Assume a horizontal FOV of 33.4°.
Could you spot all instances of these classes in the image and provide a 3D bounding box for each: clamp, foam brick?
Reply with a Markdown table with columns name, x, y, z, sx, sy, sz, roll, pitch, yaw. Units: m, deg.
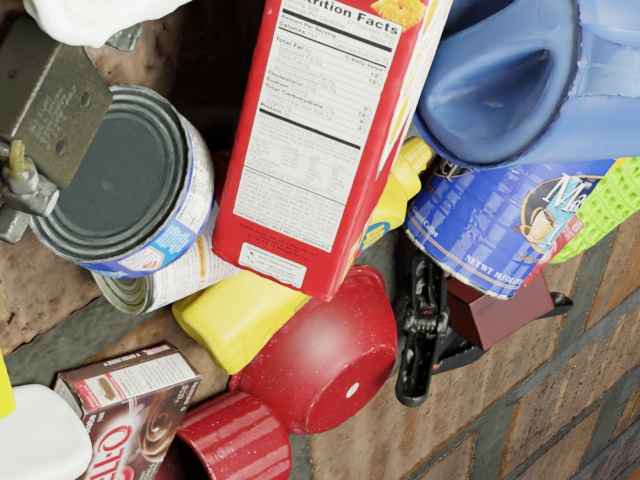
| name | x | y | z | sx | sy | sz | roll | pitch | yaw |
| --- | --- | --- | --- | --- | --- | --- | --- | --- | --- |
| clamp | 0.167 | 0.053 | 1.002 | 0.209 | 0.036 | 0.164 | -29 | 138 | -23 |
| clamp | 0.083 | 0.075 | 0.856 | 0.171 | 0.039 | 0.120 | 46 | 58 | -75 |
| foam brick | 0.153 | 0.050 | 0.932 | 0.078 | 0.051 | 0.053 | -29 | 117 | -14 |

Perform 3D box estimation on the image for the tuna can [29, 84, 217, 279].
| name | x | y | z | sx | sy | sz | roll | pitch | yaw |
| --- | --- | --- | --- | --- | --- | --- | --- | --- | --- |
| tuna can | -0.091 | -0.026 | 0.492 | 0.086 | 0.086 | 0.033 | -47 | 154 | 1 |

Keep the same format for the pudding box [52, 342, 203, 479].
| name | x | y | z | sx | sy | sz | roll | pitch | yaw |
| --- | --- | --- | --- | --- | --- | --- | --- | --- | --- |
| pudding box | -0.135 | 0.123 | 0.678 | 0.089 | 0.039 | 0.114 | -14 | 139 | -45 |

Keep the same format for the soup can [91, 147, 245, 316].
| name | x | y | z | sx | sy | sz | roll | pitch | yaw |
| --- | --- | --- | --- | --- | --- | --- | --- | --- | --- |
| soup can | -0.068 | -0.007 | 0.569 | 0.102 | 0.069 | 0.069 | -23 | 144 | -36 |

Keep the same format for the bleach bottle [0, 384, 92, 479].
| name | x | y | z | sx | sy | sz | roll | pitch | yaw |
| --- | --- | --- | --- | --- | --- | --- | --- | --- | --- |
| bleach bottle | -0.219 | 0.200 | 0.644 | 0.102 | 0.068 | 0.251 | -15 | 141 | -44 |

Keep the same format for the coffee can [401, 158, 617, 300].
| name | x | y | z | sx | sy | sz | roll | pitch | yaw |
| --- | --- | --- | --- | --- | --- | --- | --- | --- | --- |
| coffee can | 0.138 | -0.042 | 0.766 | 0.102 | 0.103 | 0.140 | 5 | 124 | -56 |

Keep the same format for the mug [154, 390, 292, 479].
| name | x | y | z | sx | sy | sz | roll | pitch | yaw |
| --- | --- | --- | --- | --- | --- | --- | --- | --- | --- |
| mug | -0.076 | 0.167 | 0.762 | 0.081 | 0.093 | 0.117 | -22 | 134 | -46 |

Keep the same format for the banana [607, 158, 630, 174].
| name | x | y | z | sx | sy | sz | roll | pitch | yaw |
| --- | --- | --- | --- | --- | --- | --- | --- | --- | --- |
| banana | 0.266 | -0.123 | 0.840 | 0.069 | 0.037 | 0.198 | 15 | 114 | -48 |

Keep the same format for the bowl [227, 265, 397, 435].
| name | x | y | z | sx | sy | sz | roll | pitch | yaw |
| --- | --- | --- | --- | --- | --- | --- | --- | --- | --- |
| bowl | 0.007 | 0.098 | 0.825 | 0.162 | 0.055 | 0.162 | -33 | 150 | -23 |

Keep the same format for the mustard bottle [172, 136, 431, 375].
| name | x | y | z | sx | sy | sz | roll | pitch | yaw |
| --- | --- | --- | --- | --- | --- | --- | --- | --- | --- |
| mustard bottle | -0.004 | 0.001 | 0.670 | 0.191 | 0.058 | 0.096 | -42 | 173 | -11 |

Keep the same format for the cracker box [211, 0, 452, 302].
| name | x | y | z | sx | sy | sz | roll | pitch | yaw |
| --- | --- | --- | --- | --- | --- | --- | --- | --- | --- |
| cracker box | 0.020 | -0.105 | 0.490 | 0.164 | 0.072 | 0.214 | -64 | 173 | -50 |

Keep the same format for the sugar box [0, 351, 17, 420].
| name | x | y | z | sx | sy | sz | roll | pitch | yaw |
| --- | --- | --- | --- | --- | --- | --- | --- | --- | --- |
| sugar box | -0.197 | 0.039 | 0.477 | 0.093 | 0.048 | 0.176 | -31 | 150 | -26 |

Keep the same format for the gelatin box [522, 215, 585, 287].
| name | x | y | z | sx | sy | sz | roll | pitch | yaw |
| --- | --- | --- | --- | --- | --- | --- | --- | --- | --- |
| gelatin box | 0.163 | -0.017 | 0.869 | 0.073 | 0.030 | 0.089 | -44 | 117 | -1 |

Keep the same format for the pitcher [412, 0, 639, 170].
| name | x | y | z | sx | sy | sz | roll | pitch | yaw |
| --- | --- | --- | --- | --- | --- | --- | --- | --- | --- |
| pitcher | 0.182 | -0.105 | 0.626 | 0.242 | 0.149 | 0.145 | -3 | 152 | -37 |
